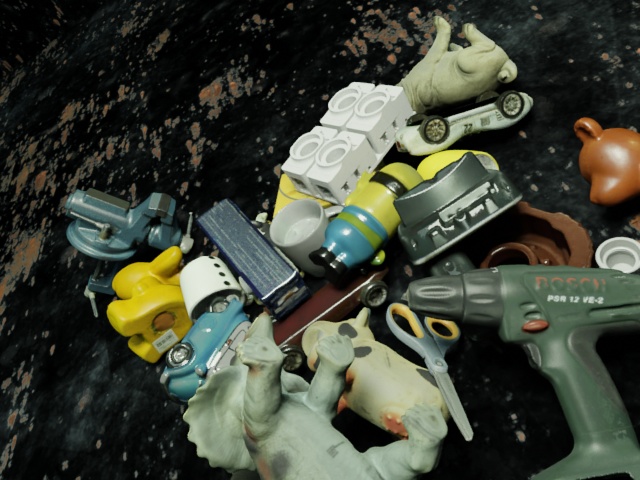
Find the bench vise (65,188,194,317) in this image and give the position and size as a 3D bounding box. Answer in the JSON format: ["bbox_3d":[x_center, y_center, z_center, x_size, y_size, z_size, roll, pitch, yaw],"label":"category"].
[{"bbox_3d":[-0.353,0.015,0.963,0.240,0.223,0.129,-59,33,23],"label":"bench vise"}]

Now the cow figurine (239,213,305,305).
[{"bbox_3d":[-0.085,0.013,0.836,0.098,0.068,0.167,-27,48,5],"label":"cow figurine"}]

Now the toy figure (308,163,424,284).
[{"bbox_3d":[0.068,-0.023,0.698,0.180,0.082,0.089,-46,29,-21],"label":"toy figure"}]

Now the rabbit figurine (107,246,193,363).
[{"bbox_3d":[-0.275,0.083,0.869,0.162,0.121,0.173,-45,43,-13],"label":"rabbit figurine"}]

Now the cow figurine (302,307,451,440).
[{"bbox_3d":[0.060,0.148,0.608,0.195,0.085,0.127,25,30,31],"label":"cow figurine"}]

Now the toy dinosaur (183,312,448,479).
[{"bbox_3d":[0.013,0.210,0.481,0.131,0.192,0.405,-14,44,-42],"label":"toy dinosaur"}]

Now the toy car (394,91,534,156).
[{"bbox_3d":[0.205,-0.169,0.767,0.202,0.056,0.074,-19,18,-7],"label":"toy car"}]

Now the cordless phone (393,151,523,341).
[{"bbox_3d":[0.176,0.007,0.598,0.146,0.088,0.184,-33,55,9],"label":"cordless phone"}]

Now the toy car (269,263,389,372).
[{"bbox_3d":[0.007,0.096,0.718,0.202,0.053,0.089,-36,31,-3],"label":"toy car"}]

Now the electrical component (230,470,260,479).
[{"bbox_3d":[-0.076,0.275,0.650,0.094,0.021,0.063,15,64,41],"label":"electrical component"}]

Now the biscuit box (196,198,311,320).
[{"bbox_3d":[-0.097,0.020,0.753,0.063,0.059,0.203,-39,51,-9],"label":"biscuit box"}]

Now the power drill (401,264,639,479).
[{"bbox_3d":[0.204,0.121,0.496,0.232,0.086,0.207,-8,62,3],"label":"power drill"}]

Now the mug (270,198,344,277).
[{"bbox_3d":[-0.002,-0.002,0.766,0.109,0.107,0.081,-30,45,4],"label":"mug"}]

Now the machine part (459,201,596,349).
[{"bbox_3d":[0.222,0.038,0.623,0.179,0.056,0.179,-19,48,22],"label":"machine part"}]

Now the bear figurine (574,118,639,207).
[{"bbox_3d":[0.349,-0.051,0.567,0.196,0.120,0.132,27,77,45],"label":"bear figurine"}]

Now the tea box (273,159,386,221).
[{"bbox_3d":[0.020,-0.069,0.833,0.170,0.068,0.098,-15,49,25],"label":"tea box"}]

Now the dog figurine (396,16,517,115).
[{"bbox_3d":[0.188,-0.228,0.845,0.190,0.121,0.173,-53,41,5],"label":"dog figurine"}]

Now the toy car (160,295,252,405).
[{"bbox_3d":[-0.133,0.161,0.735,0.103,0.109,0.161,23,57,20],"label":"toy car"}]
